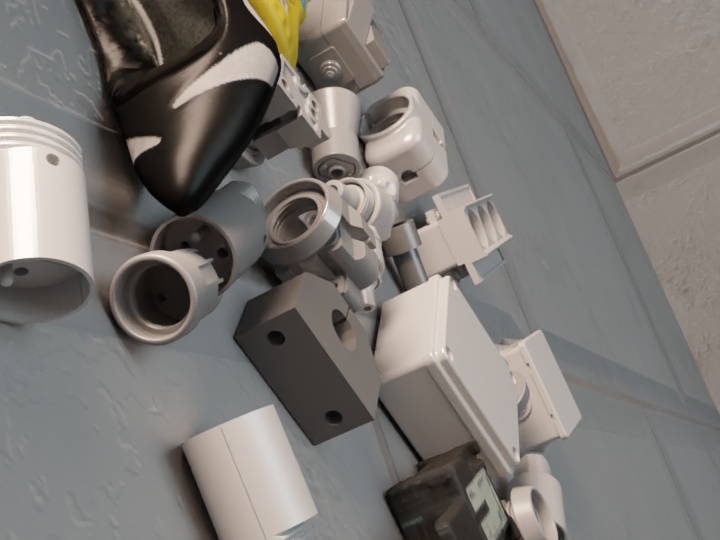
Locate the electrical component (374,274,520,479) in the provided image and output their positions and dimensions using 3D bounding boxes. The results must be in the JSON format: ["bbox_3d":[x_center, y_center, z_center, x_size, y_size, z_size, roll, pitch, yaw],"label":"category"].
[{"bbox_3d":[0.060,0.077,0.736,0.108,0.056,0.108,56,21,-21],"label":"electrical component"}]

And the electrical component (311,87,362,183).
[{"bbox_3d":[-0.019,-0.094,0.778,0.044,0.044,0.065,43,33,-46],"label":"electrical component"}]

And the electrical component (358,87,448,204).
[{"bbox_3d":[0.036,-0.111,0.918,0.059,0.054,0.095,51,23,-32],"label":"electrical component"}]

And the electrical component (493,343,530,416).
[{"bbox_3d":[0.101,0.089,0.846,0.055,0.048,0.066,44,26,-27],"label":"electrical component"}]

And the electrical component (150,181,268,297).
[{"bbox_3d":[-0.070,-0.017,0.542,0.043,0.043,0.081,60,19,-10],"label":"electrical component"}]

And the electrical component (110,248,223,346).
[{"bbox_3d":[-0.084,0.010,0.480,0.040,0.040,0.046,63,13,-2],"label":"electrical component"}]

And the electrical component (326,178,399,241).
[{"bbox_3d":[-0.004,-0.044,0.746,0.062,0.043,0.043,30,38,-56],"label":"electrical component"}]

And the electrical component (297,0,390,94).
[{"bbox_3d":[-0.014,-0.181,0.865,0.061,0.061,0.096,52,22,-30],"label":"electrical component"}]

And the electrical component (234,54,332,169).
[{"bbox_3d":[-0.058,-0.092,0.647,0.066,0.055,0.048,51,23,-32],"label":"electrical component"}]

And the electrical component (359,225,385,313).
[{"bbox_3d":[0.000,0.000,0.714,0.035,0.035,0.061,39,33,-50],"label":"electrical component"}]

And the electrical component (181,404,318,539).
[{"bbox_3d":[-0.042,0.103,0.461,0.081,0.043,0.043,67,19,7],"label":"electrical component"}]

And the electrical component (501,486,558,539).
[{"bbox_3d":[0.097,0.173,0.713,0.048,0.055,0.066,13,53,-66],"label":"electrical component"}]

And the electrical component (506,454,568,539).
[{"bbox_3d":[0.133,0.176,0.819,0.043,0.043,0.081,55,21,-23],"label":"electrical component"}]

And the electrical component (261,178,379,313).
[{"bbox_3d":[-0.027,-0.017,0.633,0.057,0.058,0.078,49,24,-42],"label":"electrical component"}]

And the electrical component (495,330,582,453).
[{"bbox_3d":[0.147,0.106,0.936,0.099,0.048,0.100,66,19,5],"label":"electrical component"}]

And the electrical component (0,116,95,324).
[{"bbox_3d":[-0.126,-0.025,0.408,0.043,0.043,0.081,38,31,-51],"label":"electrical component"}]

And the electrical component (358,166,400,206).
[{"bbox_3d":[0.014,-0.065,0.832,0.035,0.035,0.061,57,18,-18],"label":"electrical component"}]

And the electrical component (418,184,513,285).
[{"bbox_3d":[0.084,-0.028,0.921,0.078,0.063,0.121,64,19,0],"label":"electrical component"}]
